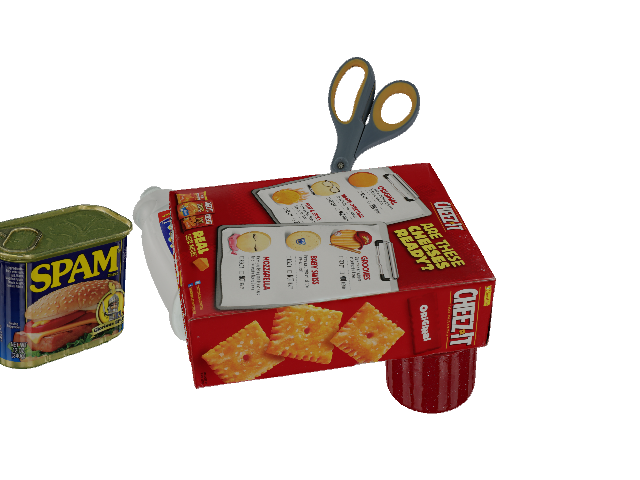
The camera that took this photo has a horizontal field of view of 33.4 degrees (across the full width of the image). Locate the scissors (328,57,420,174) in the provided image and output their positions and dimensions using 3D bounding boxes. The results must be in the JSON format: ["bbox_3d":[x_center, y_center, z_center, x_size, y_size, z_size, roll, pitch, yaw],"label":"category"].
[{"bbox_3d":[0.039,-0.074,0.996,0.096,0.202,0.016,5,-12,7],"label":"scissors"}]

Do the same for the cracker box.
[{"bbox_3d":[0.001,0.021,0.794,0.213,0.072,0.164,-7,36,-9],"label":"cracker box"}]

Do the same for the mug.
[{"bbox_3d":[0.100,0.093,0.968,0.093,0.081,0.117,1,38,6],"label":"mug"}]

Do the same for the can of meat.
[{"bbox_3d":[-0.179,0.030,0.718,0.058,0.084,0.101,25,29,38],"label":"can of meat"}]

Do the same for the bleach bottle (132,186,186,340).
[{"bbox_3d":[-0.146,0.009,1.118,0.102,0.068,0.251,-9,31,-24],"label":"bleach bottle"}]
